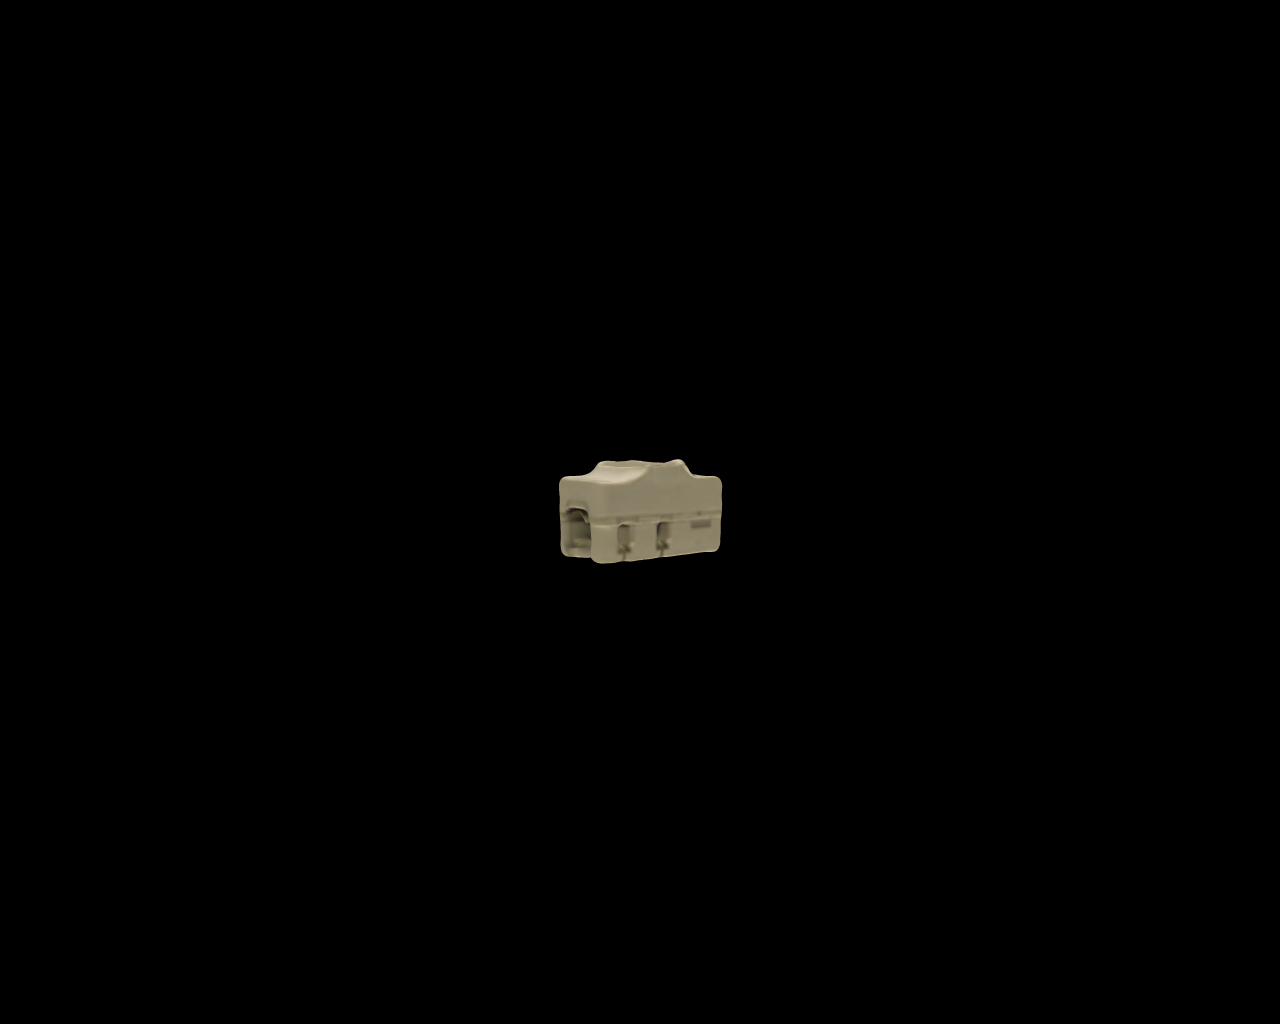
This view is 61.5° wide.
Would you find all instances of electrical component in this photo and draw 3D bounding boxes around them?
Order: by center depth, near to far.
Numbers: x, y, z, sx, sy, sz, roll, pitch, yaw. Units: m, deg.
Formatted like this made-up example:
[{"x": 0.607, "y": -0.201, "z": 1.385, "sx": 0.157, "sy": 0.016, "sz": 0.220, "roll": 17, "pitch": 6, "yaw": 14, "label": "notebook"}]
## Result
[{"x": 0.001, "y": -0.003, "z": 0.650, "sx": 0.090, "sy": 0.055, "sz": 0.050, "roll": -4, "pitch": 6, "yaw": -33, "label": "electrical component"}]
